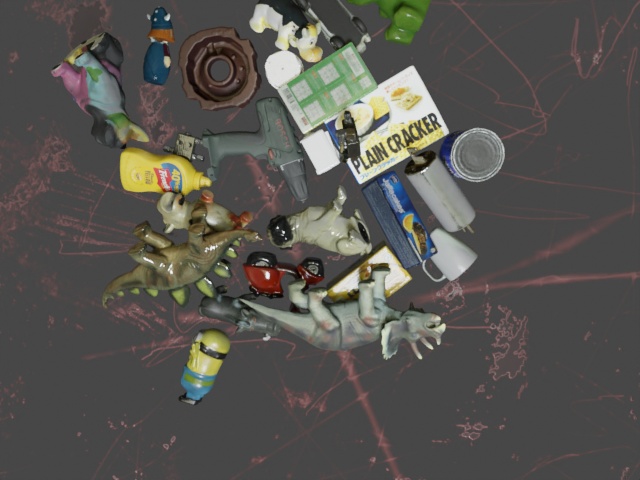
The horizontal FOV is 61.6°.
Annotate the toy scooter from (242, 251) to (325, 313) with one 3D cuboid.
[{"bbox_3d":[-0.085,0.099,1.198,0.184,0.075,0.135,7,101,-3],"label":"toy scooter"}]

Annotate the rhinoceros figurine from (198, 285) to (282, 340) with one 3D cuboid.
[{"bbox_3d":[-0.174,0.161,1.194,0.190,0.112,0.073,17,98,8],"label":"rhinoceros figurine"}]

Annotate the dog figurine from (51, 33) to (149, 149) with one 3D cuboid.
[{"bbox_3d":[-0.444,-0.300,1.136,0.109,0.191,0.219,-10,130,22],"label":"dog figurine"}]

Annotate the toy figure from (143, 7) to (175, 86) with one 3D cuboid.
[{"bbox_3d":[-0.340,-0.407,1.132,0.064,0.058,0.154,10,96,-5],"label":"toy figure"}]

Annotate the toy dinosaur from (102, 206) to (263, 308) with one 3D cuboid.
[{"bbox_3d":[-0.319,0.056,1.146,0.472,0.105,0.198,-14,128,22],"label":"toy dinosaur"}]

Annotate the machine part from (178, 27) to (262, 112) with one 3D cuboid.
[{"bbox_3d":[-0.210,-0.357,1.134,0.179,0.056,0.179,1,99,4],"label":"machine part"}]

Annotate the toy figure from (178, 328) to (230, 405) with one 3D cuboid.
[{"bbox_3d":[-0.267,0.288,1.237,0.089,0.082,0.180,14,93,-18],"label":"toy figure"}]

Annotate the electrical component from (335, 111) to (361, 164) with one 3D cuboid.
[{"bbox_3d":[0.054,-0.196,1.061,0.045,0.102,0.078,-14,73,3],"label":"electrical component"}]

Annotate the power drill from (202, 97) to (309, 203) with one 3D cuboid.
[{"bbox_3d":[-0.140,-0.178,1.149,0.207,0.086,0.231,-9,98,9],"label":"power drill"}]

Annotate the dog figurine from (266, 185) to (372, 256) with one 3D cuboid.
[{"bbox_3d":[-0.003,-0.006,1.173,0.191,0.121,0.172,-28,98,23],"label":"dog figurine"}]

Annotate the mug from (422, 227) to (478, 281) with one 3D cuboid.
[{"bbox_3d":[0.267,0.031,1.169,0.107,0.081,0.109,47,116,4],"label":"mug"}]

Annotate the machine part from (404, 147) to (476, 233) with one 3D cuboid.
[{"bbox_3d":[0.250,-0.099,1.118,0.079,0.079,0.243,-39,115,9],"label":"machine part"}]

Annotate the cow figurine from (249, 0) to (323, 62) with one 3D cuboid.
[{"bbox_3d":[-0.055,-0.433,1.076,0.167,0.068,0.098,36,131,8],"label":"cow figurine"}]

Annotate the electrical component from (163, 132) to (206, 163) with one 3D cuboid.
[{"bbox_3d":[-0.296,-0.205,1.181,0.094,0.021,0.063,14,100,2],"label":"electrical component"}]

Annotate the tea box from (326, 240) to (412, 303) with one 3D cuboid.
[{"bbox_3d":[0.106,0.091,1.187,0.169,0.068,0.098,-37,98,8],"label":"tea box"}]

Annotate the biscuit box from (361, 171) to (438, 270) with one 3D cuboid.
[{"bbox_3d":[0.168,-0.043,1.137,0.059,0.063,0.202,-26,86,-34],"label":"biscuit box"}]

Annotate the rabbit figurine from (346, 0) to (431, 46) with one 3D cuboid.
[{"bbox_3d":[0.135,-0.492,1.057,0.170,0.121,0.159,21,94,-3],"label":"rabbit figurine"}]

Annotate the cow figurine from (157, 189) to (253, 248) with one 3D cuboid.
[{"bbox_3d":[-0.261,-0.046,1.170,0.195,0.085,0.127,27,137,-15],"label":"cow figurine"}]

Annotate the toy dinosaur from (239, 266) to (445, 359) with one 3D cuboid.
[{"bbox_3d":[0.049,0.169,1.117,0.405,0.131,0.192,-8,101,11],"label":"toy dinosaur"}]

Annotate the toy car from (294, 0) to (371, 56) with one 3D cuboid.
[{"bbox_3d":[0.021,-0.462,1.103,0.073,0.056,0.201,-42,96,3],"label":"toy car"}]
